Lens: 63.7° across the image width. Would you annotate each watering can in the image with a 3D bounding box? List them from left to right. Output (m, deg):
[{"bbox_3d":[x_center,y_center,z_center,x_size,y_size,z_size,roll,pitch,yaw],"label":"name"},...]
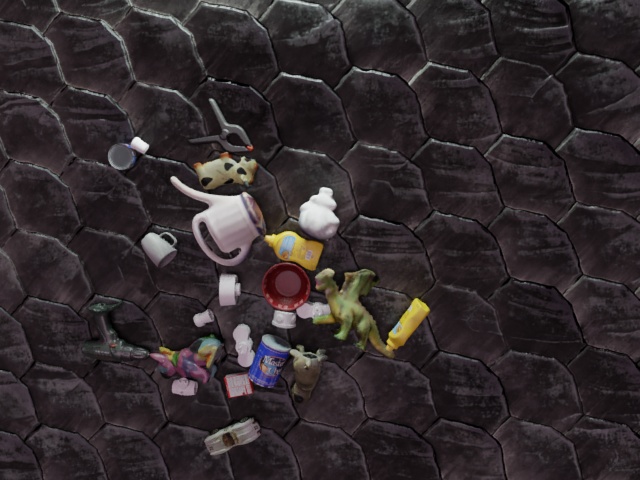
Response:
[{"bbox_3d":[-0.311,-0.083,1.645,0.225,0.105,0.343,-27,107,-4],"label":"watering can"}]

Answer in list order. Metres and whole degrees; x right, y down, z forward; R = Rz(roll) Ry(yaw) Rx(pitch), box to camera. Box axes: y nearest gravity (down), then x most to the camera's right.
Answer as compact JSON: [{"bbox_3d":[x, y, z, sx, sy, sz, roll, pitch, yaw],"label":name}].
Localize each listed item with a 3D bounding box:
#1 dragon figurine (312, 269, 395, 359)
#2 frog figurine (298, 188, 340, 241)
[{"bbox_3d":[0.130,0.216,1.664,0.407,0.122,0.244,27,83,-29],"label":"dragon figurine"},{"bbox_3d":[0.005,-0.083,1.648,0.138,0.123,0.157,32,111,19],"label":"frog figurine"}]
